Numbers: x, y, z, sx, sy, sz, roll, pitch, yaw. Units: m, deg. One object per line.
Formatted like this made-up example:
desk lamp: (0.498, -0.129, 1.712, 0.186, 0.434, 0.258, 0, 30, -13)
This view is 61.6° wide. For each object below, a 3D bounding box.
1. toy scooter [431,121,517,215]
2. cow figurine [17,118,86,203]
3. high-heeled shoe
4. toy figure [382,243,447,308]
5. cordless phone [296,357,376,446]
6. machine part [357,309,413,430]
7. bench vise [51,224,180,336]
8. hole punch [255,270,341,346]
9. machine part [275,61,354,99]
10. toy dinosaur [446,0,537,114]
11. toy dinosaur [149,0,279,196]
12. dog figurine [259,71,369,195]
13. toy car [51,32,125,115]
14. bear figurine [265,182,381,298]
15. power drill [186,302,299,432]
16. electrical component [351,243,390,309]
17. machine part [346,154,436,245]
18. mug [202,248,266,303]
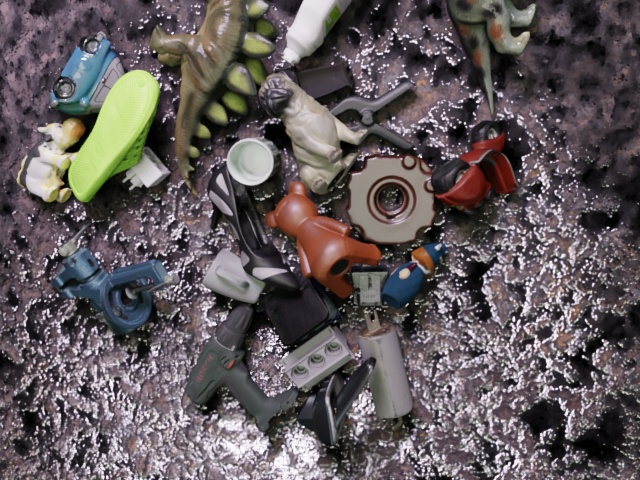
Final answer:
toy scooter: (0.281, -0.107, 0.936, 0.184, 0.075, 0.135, -47, 110, -19)
cow figurine: (-0.504, -0.160, 1.009, 0.098, 0.068, 0.167, 26, 101, 5)
high-heeled shoe: (-0.113, -0.026, 0.979, 0.249, 0.086, 0.145, 35, 121, 15)
toy figure: (0.175, 0.056, 0.982, 0.058, 0.064, 0.154, 41, 69, 7)
cordless phone: (0.049, 0.276, 1.007, 0.089, 0.146, 0.184, 36, 104, 5)
machine part: (0.126, 0.249, 1.033, 0.079, 0.079, 0.243, -14, 100, 7)
bench vise: (-0.373, 0.077, 1.006, 0.241, 0.129, 0.223, -14, 108, 25)
hole punch: (-0.034, 0.131, 1.027, 0.142, 0.092, 0.116, -37, 67, 13)
machine part: (-0.010, -0.281, 0.957, 0.139, 0.039, 0.084, -10, 96, 8)
toy dinosaur: (0.275, -0.428, 0.869, 0.192, 0.131, 0.404, 22, 107, 12)
toy dinosaur: (-0.188, -0.313, 0.934, 0.198, 0.105, 0.471, 25, 107, -4)
dog figurine: (-0.032, -0.184, 0.947, 0.191, 0.121, 0.172, 40, 136, 11)
toy car: (-0.405, -0.284, 0.964, 0.103, 0.109, 0.161, 32, 91, -25)
bear figurine: (-0.004, -0.005, 0.974, 0.120, 0.131, 0.196, -51, 49, 12)
power drill: (-0.143, 0.263, 1.056, 0.207, 0.086, 0.232, 39, 103, -8)
electrical component: (0.095, 0.068, 1.014, 0.075, 0.048, 0.119, 2, 103, 3)
machine part: (0.129, -0.074, 0.978, 0.179, 0.056, 0.179, 1, 102, 5)
mug: (-0.154, 0.072, 1.007, 0.107, 0.109, 0.081, 28, 77, -5)
